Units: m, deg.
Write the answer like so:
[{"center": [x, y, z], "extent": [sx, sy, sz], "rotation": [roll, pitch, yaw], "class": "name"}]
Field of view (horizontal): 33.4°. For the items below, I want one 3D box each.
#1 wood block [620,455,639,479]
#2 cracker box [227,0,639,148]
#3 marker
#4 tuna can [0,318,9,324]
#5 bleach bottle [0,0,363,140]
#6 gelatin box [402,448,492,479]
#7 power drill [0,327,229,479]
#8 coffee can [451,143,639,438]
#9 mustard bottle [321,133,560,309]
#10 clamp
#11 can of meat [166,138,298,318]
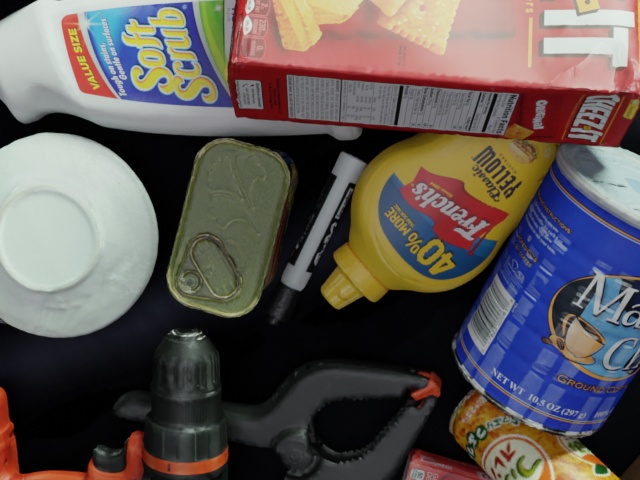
[{"center": [0.186, 0.232, 0.657], "extent": [0.091, 0.090, 0.206], "rotation": [39, 97, 0], "class": "wood block"}, {"center": [0.064, -0.145, 0.577], "extent": [0.213, 0.072, 0.164], "rotation": [5, 72, 2], "class": "cracker box"}, {"center": [-0.004, 0.001, 0.686], "extent": [0.020, 0.020, 0.121], "rotation": [27, 97, 2], "class": "marker"}, {"center": [-0.197, 0.010, 0.696], "extent": [0.086, 0.033, 0.086], "rotation": [0, 95, 5], "class": "tuna can"}, {"center": [-0.102, -0.105, 0.664], "extent": [0.251, 0.068, 0.102], "rotation": [-3, 92, 7], "class": "bleach bottle"}, {"center": [0.083, 0.186, 0.689], "extent": [0.073, 0.030, 0.089], "rotation": [15, 101, 3], "class": "gelatin box"}, {"center": [-0.147, 0.135, 0.670], "extent": [0.188, 0.057, 0.184], "rotation": [6, 103, 16], "class": "power drill"}, {"center": [0.152, 0.027, 0.613], "extent": [0.103, 0.102, 0.140], "rotation": [26, 117, 2], "class": "coffee can"}, {"center": [0.077, -0.025, 0.656], "extent": [0.192, 0.058, 0.096], "rotation": [-41, 106, 8], "class": "mustard bottle"}, {"center": [-0.014, 0.146, 0.692], "extent": [0.210, 0.036, 0.164], "rotation": [-20, 95, 10], "class": "clamp"}, {"center": [-0.050, -0.010, 0.656], "extent": [0.057, 0.084, 0.102], "rotation": [15, 97, 3], "class": "can of meat"}]
